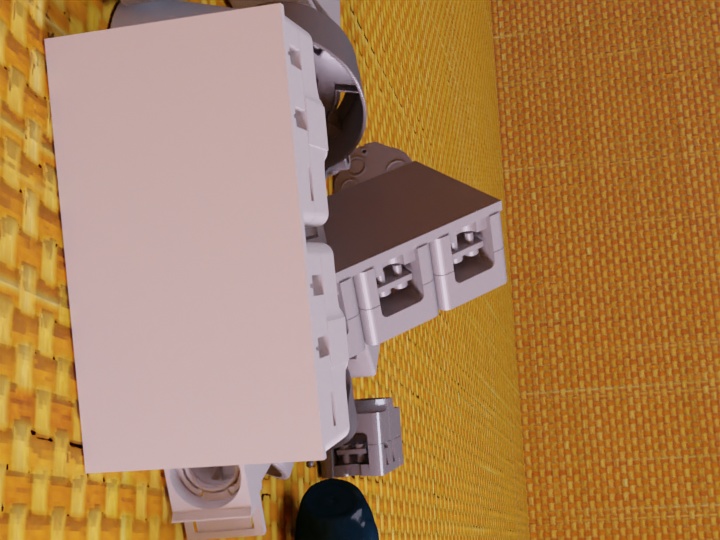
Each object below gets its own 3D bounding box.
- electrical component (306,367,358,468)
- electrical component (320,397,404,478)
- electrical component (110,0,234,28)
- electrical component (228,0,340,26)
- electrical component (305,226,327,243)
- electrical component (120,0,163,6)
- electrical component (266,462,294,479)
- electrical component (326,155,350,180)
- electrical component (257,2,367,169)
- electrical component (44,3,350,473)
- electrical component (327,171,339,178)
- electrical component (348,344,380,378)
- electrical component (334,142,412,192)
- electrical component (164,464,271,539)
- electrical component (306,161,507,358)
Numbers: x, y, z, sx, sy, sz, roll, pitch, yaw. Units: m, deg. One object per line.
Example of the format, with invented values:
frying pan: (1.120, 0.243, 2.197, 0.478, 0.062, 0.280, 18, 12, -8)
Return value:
electrical component: (-0.032, 0.096, 0.732, 0.079, 0.043, 0.077, -82, 162, -47)
electrical component: (0.001, 0.130, 0.849, 0.089, 0.050, 0.055, 18, 67, -77)
electrical component: (-0.090, -0.093, 0.565, 0.099, 0.064, 0.099, 2, 90, -89)
electrical component: (-0.052, -0.198, 0.727, 0.096, 0.061, 0.061, 50, 37, -69)
electrical component: (-0.064, -0.028, 0.589, 0.063, 0.081, 0.042, -121, -163, -64)
electrical component: (-0.101, -0.178, 0.515, 0.050, 0.056, 0.089, -72, 153, -61)
electrical component: (-0.048, 0.086, 0.621, 0.055, 0.045, 0.045, -60, 153, -22)
electrical component: (-0.038, -0.074, 0.733, 0.043, 0.062, 0.043, -6, 90, -78)
electrical component: (-0.045, -0.107, 0.637, 0.064, 0.099, 0.099, -89, 167, -52)
electrical component: (-0.068, -0.011, 0.476, 0.060, 0.105, 0.186, -6, 90, -77)
electrical component: (-0.038, -0.091, 0.789, 0.062, 0.048, 0.048, -16, 100, -71)
electrical component: (-0.019, 0.053, 0.799, 0.075, 0.047, 0.083, -81, 161, -48)
electrical component: (0.019, -0.070, 0.953, 0.051, 0.080, 0.080, 44, 42, -63)
electrical component: (-0.073, 0.095, 0.557, 0.064, 0.042, 0.081, -62, 145, -75)
electrical component: (0.000, 0.000, 0.629, 0.089, 0.150, 0.061, 33, -40, 52)
